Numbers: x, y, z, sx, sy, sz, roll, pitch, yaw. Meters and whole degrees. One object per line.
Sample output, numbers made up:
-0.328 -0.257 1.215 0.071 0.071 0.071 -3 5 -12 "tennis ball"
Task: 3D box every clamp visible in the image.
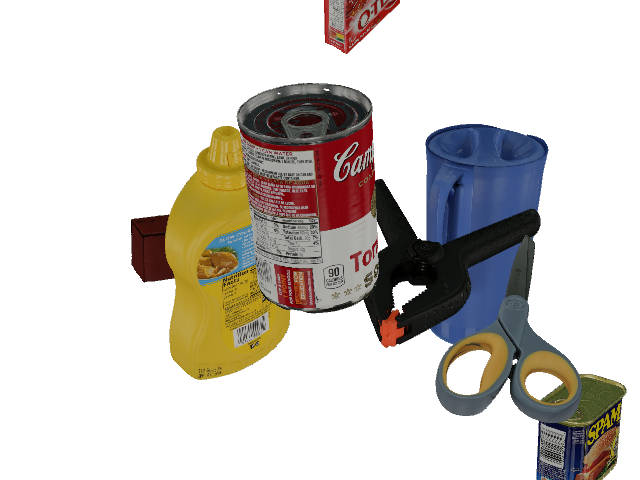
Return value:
0.084 0.014 0.936 0.165 0.036 0.209 16 40 23 "clamp"

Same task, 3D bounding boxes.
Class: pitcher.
0.175 0.001 1.211 0.149 0.243 0.145 -4 26 -9 "pitcher"

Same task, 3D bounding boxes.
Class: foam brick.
-0.149 0.005 1.086 0.078 0.051 0.053 -7 21 -22 "foam brick"

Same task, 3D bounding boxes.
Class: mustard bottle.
-0.065 0.005 0.757 0.096 0.192 0.058 -26 46 -32 "mustard bottle"

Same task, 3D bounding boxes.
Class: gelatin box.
0.040 -0.226 0.973 0.030 0.089 0.073 31 -31 22 "gelatin box"

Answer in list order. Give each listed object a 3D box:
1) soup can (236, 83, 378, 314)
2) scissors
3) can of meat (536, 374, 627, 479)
-0.005 -0.021 0.554 0.068 0.102 0.068 -3 30 2 "soup can"
0.143 0.057 0.700 0.096 0.016 0.201 19 37 24 "scissors"
0.250 0.188 1.029 0.058 0.084 0.101 15 25 38 "can of meat"
